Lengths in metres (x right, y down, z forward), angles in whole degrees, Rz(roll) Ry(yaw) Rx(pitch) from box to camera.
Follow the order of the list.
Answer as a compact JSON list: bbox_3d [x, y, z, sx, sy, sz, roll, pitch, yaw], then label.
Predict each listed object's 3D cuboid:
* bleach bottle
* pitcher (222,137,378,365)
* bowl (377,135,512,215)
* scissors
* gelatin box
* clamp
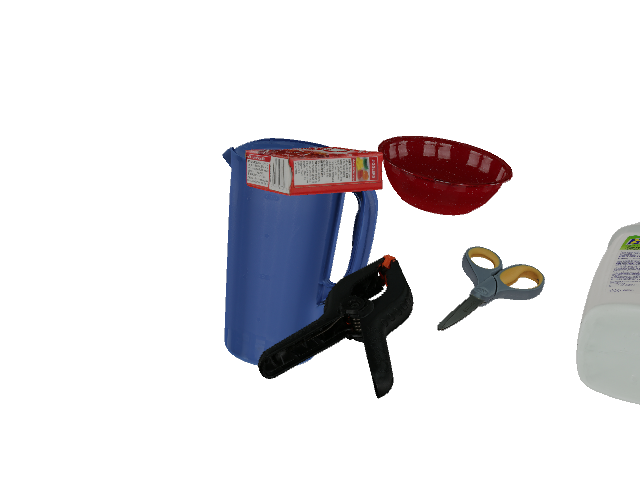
[{"bbox_3d":[0.244,0.035,0.747,0.103,0.068,0.250,9,20,19],"label":"bleach bottle"},{"bbox_3d":[-0.034,0.016,1.184,0.144,0.243,0.149,0,19,-20],"label":"pitcher"},{"bbox_3d":[0.143,-0.073,1.269,0.162,0.055,0.162,8,24,-4],"label":"bowl"},{"bbox_3d":[0.149,0.044,1.066,0.201,0.016,0.096,-11,38,-44],"label":"scissors"},{"bbox_3d":[-0.006,-0.052,0.775,0.073,0.030,0.089,-4,9,-23],"label":"gelatin box"},{"bbox_3d":[0.039,0.074,0.920,0.120,0.039,0.171,17,45,30],"label":"clamp"}]
